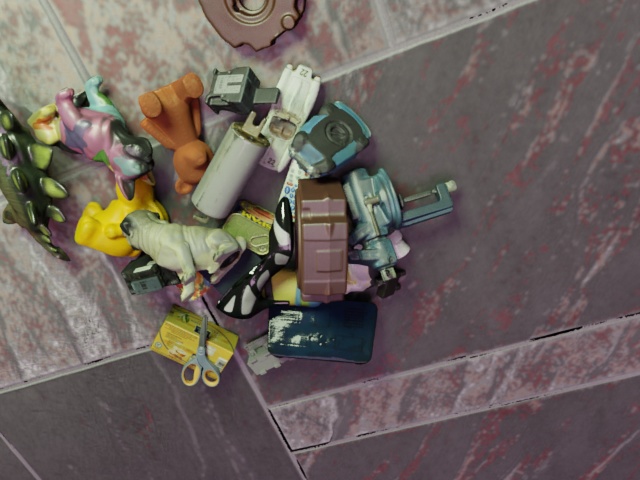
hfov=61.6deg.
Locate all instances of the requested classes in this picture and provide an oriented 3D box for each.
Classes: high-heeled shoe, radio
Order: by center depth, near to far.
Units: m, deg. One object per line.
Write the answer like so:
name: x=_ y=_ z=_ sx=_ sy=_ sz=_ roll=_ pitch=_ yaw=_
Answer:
high-heeled shoe: x=-0.123 y=0.036 z=1.007 sx=0.145 sy=0.086 sz=0.248 roll=2 pitch=108 yaw=-2
radio: x=0.003 y=0.191 z=1.142 sx=0.230 sy=0.073 sz=0.131 roll=4 pitch=76 yaw=3

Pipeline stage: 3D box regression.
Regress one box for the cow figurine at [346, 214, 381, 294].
cow figurine: x=0.082 y=0.025 z=1.091 sx=0.098 sy=0.068 sz=0.167 roll=-4 pitch=118 yaw=2

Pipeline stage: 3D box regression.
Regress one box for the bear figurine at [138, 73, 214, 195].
bear figurine: x=-0.246 y=-0.184 z=0.977 sx=0.120 sy=0.132 sz=0.195 roll=-28 pitch=108 yaw=-20

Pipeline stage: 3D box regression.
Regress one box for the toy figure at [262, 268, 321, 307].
toy figure: x=-0.054 y=0.098 z=1.093 sx=0.180 sy=0.089 sz=0.082 roll=10 pitch=151 yaw=2

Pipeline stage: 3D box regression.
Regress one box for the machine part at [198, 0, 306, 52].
machine part: x=-0.114 y=-0.406 z=0.896 sx=0.179 sy=0.056 sz=0.179 roll=2 pitch=116 yaw=4

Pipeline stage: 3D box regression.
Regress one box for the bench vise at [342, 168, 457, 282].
bench vise: x=0.148 y=-0.045 z=0.999 sx=0.241 sy=0.223 sz=0.128 roll=-18 pitch=159 yaw=-4

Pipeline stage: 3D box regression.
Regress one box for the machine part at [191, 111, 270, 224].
machine part: x=-0.164 y=-0.124 z=0.977 sx=0.079 sy=0.079 sz=0.243 roll=29 pitch=115 yaw=-11

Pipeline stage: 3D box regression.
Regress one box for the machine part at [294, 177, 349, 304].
machine part: x=-0.002 y=-0.003 z=0.977 sx=0.087 sy=0.201 sz=0.200 roll=-1 pitch=113 yaw=-3

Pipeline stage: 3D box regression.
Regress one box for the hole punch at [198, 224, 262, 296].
hole punch: x=-0.190 y=0.043 z=1.086 sx=0.142 sy=0.092 sz=0.115 roll=-46 pitch=109 yaw=-5

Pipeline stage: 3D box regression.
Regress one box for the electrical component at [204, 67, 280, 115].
electrical component: x=-0.134 y=-0.257 z=0.935 sx=0.119 sy=0.047 sz=0.075 roll=8 pitch=75 yaw=23

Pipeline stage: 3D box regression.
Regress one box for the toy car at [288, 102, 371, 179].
toy car: x=0.009 y=-0.165 z=0.975 sx=0.109 sy=0.161 sz=0.103 roll=43 pitch=153 yaw=1

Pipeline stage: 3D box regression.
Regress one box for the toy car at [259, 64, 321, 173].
toy car: x=-0.062 y=-0.221 z=0.984 sx=0.073 sy=0.056 sz=0.201 roll=22 pitch=116 yaw=-7

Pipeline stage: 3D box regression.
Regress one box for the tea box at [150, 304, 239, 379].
tea box: x=-0.284 y=0.232 z=1.220 sx=0.169 sy=0.068 sz=0.098 roll=30 pitch=115 yaw=-10

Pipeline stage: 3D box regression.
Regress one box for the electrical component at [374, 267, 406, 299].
electrical component: x=0.142 y=0.091 z=1.116 sx=0.021 sy=0.094 sz=0.063 roll=34 pitch=122 yaw=34

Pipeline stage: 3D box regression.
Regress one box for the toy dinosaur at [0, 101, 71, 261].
toy dinosaur: x=-0.555 y=-0.144 z=0.981 sx=0.199 sy=0.105 sz=0.470 roll=16 pitch=133 yaw=36

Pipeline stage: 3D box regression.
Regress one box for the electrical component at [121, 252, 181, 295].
electrical component: x=-0.334 y=0.059 z=1.101 sx=0.115 sy=0.134 sz=0.058 roll=-14 pitch=114 yaw=13

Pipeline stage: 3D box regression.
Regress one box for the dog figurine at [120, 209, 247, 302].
dog figurine: x=-0.255 y=-0.007 z=1.004 sx=0.191 sy=0.172 sz=0.121 roll=48 pitch=139 yaw=14

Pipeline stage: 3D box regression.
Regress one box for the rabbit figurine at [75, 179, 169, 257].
rabbit figurine: x=-0.380 y=-0.054 z=1.061 sx=0.162 sy=0.122 sz=0.173 roll=25 pitch=99 yaw=-12

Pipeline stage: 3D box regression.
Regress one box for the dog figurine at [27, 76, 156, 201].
dog figurine: x=-0.400 y=-0.169 z=0.980 sx=0.192 sy=0.108 sz=0.219 roll=-23 pitch=106 yaw=31
